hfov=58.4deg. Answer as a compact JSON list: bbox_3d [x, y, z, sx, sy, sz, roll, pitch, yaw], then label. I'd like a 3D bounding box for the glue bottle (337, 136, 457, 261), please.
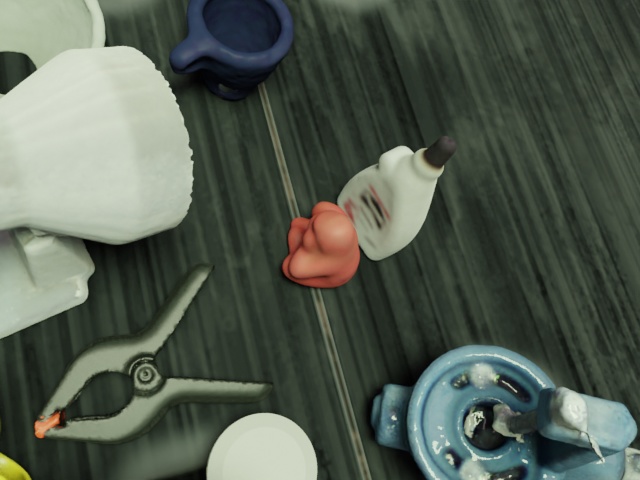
[{"bbox_3d":[0.067,-0.042,0.477,0.037,0.173,0.078,-30,81,-24],"label":"glue bottle"}]

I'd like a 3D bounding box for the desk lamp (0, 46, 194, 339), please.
[{"bbox_3d":[-0.193,-0.016,0.364,0.204,0.213,0.118,-27,80,-24],"label":"desk lamp"}]

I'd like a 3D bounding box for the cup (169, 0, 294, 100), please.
[{"bbox_3d":[-0.086,-0.164,0.517,0.118,0.095,0.091,-40,86,-25],"label":"cup"}]

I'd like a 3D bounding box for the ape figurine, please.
[{"bbox_3d":[0.004,0.002,0.487,0.076,0.092,0.078,47,65,3],"label":"ape figurine"}]

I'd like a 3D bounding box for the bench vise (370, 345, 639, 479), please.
[{"bbox_3d":[0.164,0.132,0.419,0.208,0.219,0.121,0,71,-17],"label":"bench vise"}]

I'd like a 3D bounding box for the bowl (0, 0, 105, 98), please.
[{"bbox_3d":[-0.263,-0.158,0.470,0.168,0.074,0.167,6,69,-15],"label":"bowl"}]
